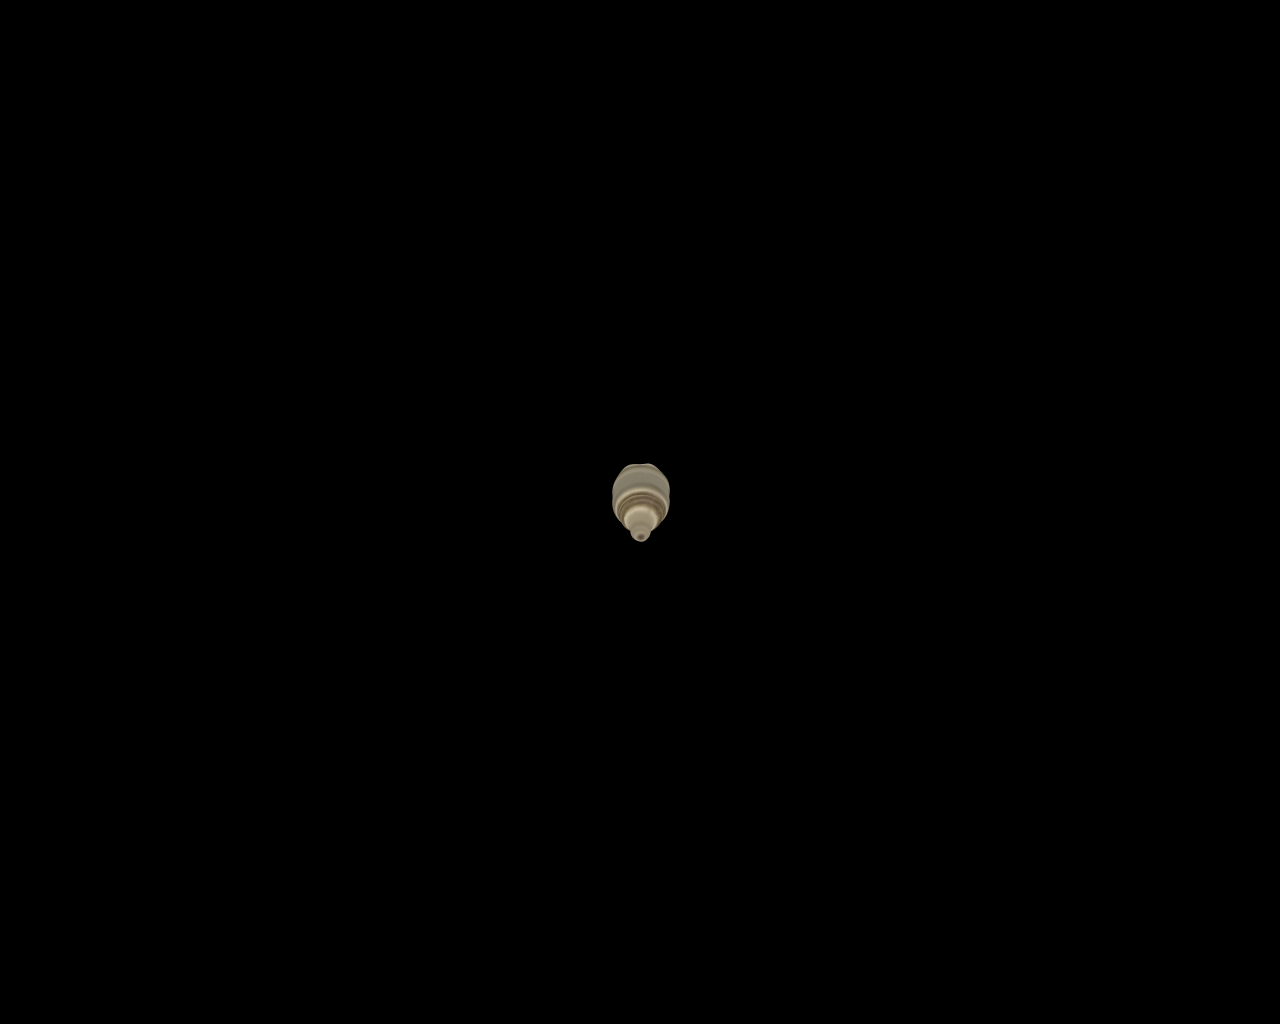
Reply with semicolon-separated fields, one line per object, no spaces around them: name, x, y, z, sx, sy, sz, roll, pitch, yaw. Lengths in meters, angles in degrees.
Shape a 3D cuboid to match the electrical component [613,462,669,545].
electrical component;0.001;-0.003;0.650;0.035;0.035;0.061;0;35;0
